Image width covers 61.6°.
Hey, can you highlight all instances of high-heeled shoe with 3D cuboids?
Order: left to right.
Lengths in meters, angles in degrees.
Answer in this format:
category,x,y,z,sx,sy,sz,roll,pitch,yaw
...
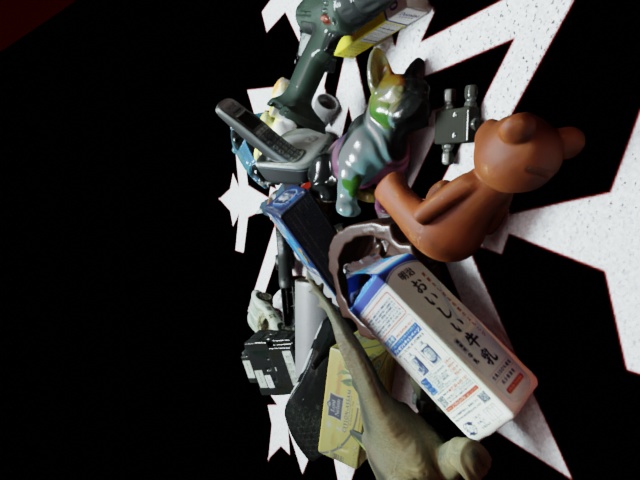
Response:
category,x,y,z,sx,sy,sz,roll,pitch,yaw
high-heeled shoe,0.014,0.230,0.870,0.086,0.145,0.248,19,123,20

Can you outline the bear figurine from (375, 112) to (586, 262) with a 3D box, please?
category,x,y,z,sx,sy,sz,roll,pitch,yaw
bear figurine,0.164,-0.071,0.572,0.195,0.120,0.132,-62,38,38

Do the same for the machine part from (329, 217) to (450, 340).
category,x,y,z,sx,sy,sz,roll,pitch,yaw
machine part,0.089,0.052,0.725,0.180,0.056,0.179,19,117,42

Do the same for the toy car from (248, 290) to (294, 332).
category,x,y,z,sx,sy,sz,roll,pitch,yaw
toy car,-0.104,0.178,1.108,0.202,0.056,0.073,45,130,49

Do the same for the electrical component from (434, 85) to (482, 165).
category,x,y,z,sx,sy,sz,roll,pitch,yaw
electrical component,0.168,-0.138,0.652,0.063,0.021,0.094,13,103,58

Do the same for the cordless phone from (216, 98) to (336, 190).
category,x,y,z,sx,sy,sz,roll,pitch,yaw
cordless phone,-0.075,-0.171,0.875,0.184,0.146,0.088,41,131,-7

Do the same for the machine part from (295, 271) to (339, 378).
category,x,y,z,sx,sy,sz,roll,pitch,yaw
machine part,-0.004,0.149,0.916,0.079,0.079,0.243,6,96,60

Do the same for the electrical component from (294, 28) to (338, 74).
category,x,y,z,sx,sy,sz,roll,pitch,yaw
electrical component,0.005,-0.318,0.893,0.119,0.048,0.074,36,123,53

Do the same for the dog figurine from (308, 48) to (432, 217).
category,x,y,z,sx,sy,sz,roll,pitch,yaw
dog figurine,0.071,-0.148,0.742,0.192,0.108,0.219,39,121,56

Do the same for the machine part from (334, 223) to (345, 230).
category,x,y,z,sx,sy,sz,roll,pitch,yaw
machine part,-0.002,-0.003,0.914,0.039,0.084,0.139,61,166,-18

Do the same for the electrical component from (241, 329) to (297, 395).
category,x,y,z,sx,sy,sz,roll,pitch,yaw
electrical component,-0.081,0.225,0.998,0.134,0.058,0.114,-8,103,30

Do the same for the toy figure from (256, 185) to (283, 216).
category,x,y,z,sx,sy,sz,roll,pitch,yaw
toy figure,-0.071,-0.073,1.027,0.154,0.064,0.057,-27,83,57

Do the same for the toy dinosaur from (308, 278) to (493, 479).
category,x,y,z,sx,sy,sz,roll,pitch,yaw
toy dinosaur,0.106,0.258,0.622,0.470,0.105,0.199,67,162,-9

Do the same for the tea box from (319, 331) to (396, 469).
category,x,y,z,sx,sy,sz,roll,pitch,yaw
tea box,0.057,0.226,0.781,0.068,0.098,0.169,13,104,29

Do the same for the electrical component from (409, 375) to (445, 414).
category,x,y,z,sx,sy,sz,roll,pitch,yaw
electrical component,0.146,0.178,0.697,0.078,0.045,0.102,-110,24,-83

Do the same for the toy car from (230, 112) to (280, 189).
category,x,y,z,sx,sy,sz,roll,pitch,yaw
toy car,-0.107,-0.165,1.061,0.162,0.109,0.103,62,165,18

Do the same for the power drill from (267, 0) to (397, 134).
category,x,y,z,sx,sy,sz,roll,pitch,yaw
power drill,0.007,-0.256,0.734,0.232,0.086,0.207,45,120,58

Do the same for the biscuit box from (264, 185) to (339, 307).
category,x,y,z,sx,sy,sz,roll,pitch,yaw
biscuit box,0.001,0.013,0.803,0.202,0.063,0.059,56,163,-27

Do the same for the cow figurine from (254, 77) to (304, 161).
category,x,y,z,sx,sy,sz,roll,pitch,yaw
cow figurine,-0.057,-0.211,0.982,0.068,0.098,0.167,-18,58,65
